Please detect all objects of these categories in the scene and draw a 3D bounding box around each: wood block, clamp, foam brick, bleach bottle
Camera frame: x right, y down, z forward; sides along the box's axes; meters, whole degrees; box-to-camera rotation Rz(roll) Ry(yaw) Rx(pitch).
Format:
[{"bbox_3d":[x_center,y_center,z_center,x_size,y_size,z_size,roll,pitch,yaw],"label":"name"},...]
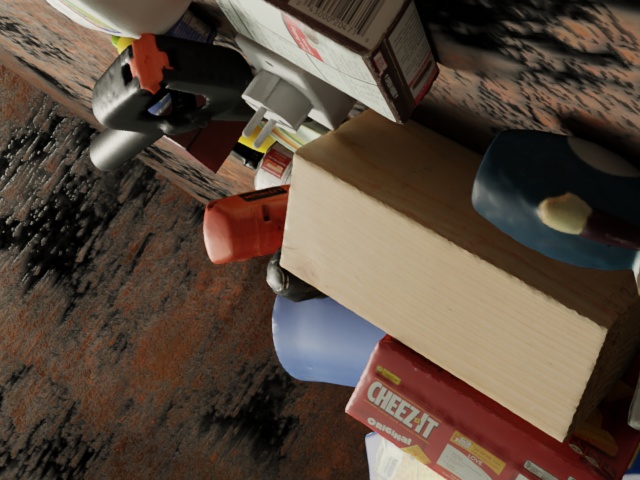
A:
[{"bbox_3d":[0.086,0.012,0.629,0.206,0.091,0.090,31,44,26],"label":"wood block"},{"bbox_3d":[-0.069,-0.092,1.084,0.120,0.039,0.171,35,-5,-2],"label":"clamp"},{"bbox_3d":[-0.095,-0.107,0.890,0.053,0.078,0.051,32,-3,32],"label":"foam brick"},{"bbox_3d":[-0.075,-0.087,0.658,0.164,0.036,0.210,-14,-6,-5],"label":"clamp"},{"bbox_3d":[-0.138,-0.166,0.683,0.102,0.068,0.251,33,-2,-14],"label":"bleach bottle"}]

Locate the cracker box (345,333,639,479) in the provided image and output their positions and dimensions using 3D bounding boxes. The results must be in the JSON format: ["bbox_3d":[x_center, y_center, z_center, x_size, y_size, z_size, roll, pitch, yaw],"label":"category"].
[{"bbox_3d":[0.139,0.088,0.713,0.164,0.072,0.213,32,33,15],"label":"cracker box"}]

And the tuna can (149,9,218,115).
[{"bbox_3d":[-0.112,-0.126,0.761,0.033,0.086,0.086,36,-13,-18],"label":"tuna can"}]

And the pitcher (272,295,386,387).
[{"bbox_3d":[0.093,0.083,0.938,0.243,0.145,0.149,7,7,35],"label":"pitcher"}]

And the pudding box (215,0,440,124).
[{"bbox_3d":[-0.003,-0.108,0.510,0.114,0.039,0.090,34,-3,20],"label":"pudding box"}]

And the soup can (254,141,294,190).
[{"bbox_3d":[0.000,-0.044,0.948,0.102,0.068,0.068,31,16,28],"label":"soup can"}]

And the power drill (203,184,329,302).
[{"bbox_3d":[-0.005,0.001,0.801,0.184,0.057,0.188,-11,16,-39],"label":"power drill"}]

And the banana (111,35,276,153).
[{"bbox_3d":[-0.107,-0.135,0.957,0.198,0.037,0.069,35,14,-2],"label":"banana"}]

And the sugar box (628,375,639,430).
[{"bbox_3d":[0.269,0.112,0.589,0.176,0.048,0.093,11,-9,30],"label":"sugar box"}]
